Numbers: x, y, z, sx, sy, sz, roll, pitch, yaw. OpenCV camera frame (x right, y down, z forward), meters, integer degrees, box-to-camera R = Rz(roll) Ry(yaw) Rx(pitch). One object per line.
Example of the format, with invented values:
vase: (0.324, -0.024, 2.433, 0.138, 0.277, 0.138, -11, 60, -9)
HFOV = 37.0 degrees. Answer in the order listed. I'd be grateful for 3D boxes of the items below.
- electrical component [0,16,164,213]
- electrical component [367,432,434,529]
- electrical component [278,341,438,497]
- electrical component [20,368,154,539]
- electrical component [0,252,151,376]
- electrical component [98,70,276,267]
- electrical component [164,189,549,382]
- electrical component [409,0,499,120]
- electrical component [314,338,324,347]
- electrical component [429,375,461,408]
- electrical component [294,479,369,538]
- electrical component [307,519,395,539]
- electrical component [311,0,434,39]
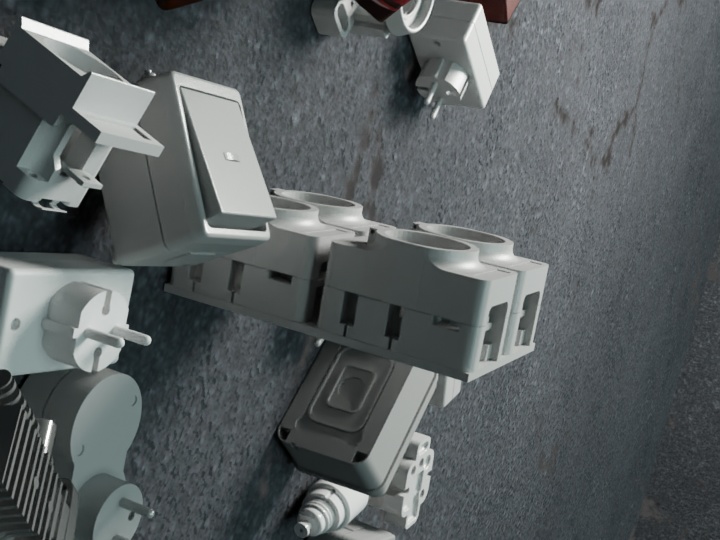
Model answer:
electrical component: (-0.128, -0.063, 0.448, 0.063, 0.081, 0.042, -56, 158, 12)
electrical component: (0.023, 0.169, 0.900, 0.058, 0.057, 0.078, -18, 120, -61)
electrical component: (0.001, 0.101, 0.792, 0.113, 0.078, 0.057, -61, 149, -28)
electrical component: (-0.133, 0.117, 0.527, 0.052, 0.074, 0.138, -2, 105, -64)
electrical component: (-0.129, 0.023, 0.480, 0.083, 0.076, 0.047, 0, 103, -64)
electrical component: (-0.086, -0.054, 0.520, 0.062, 0.061, 0.096, 1, 75, -65)
electrical component: (0.000, 0.000, 0.606, 0.105, 0.186, 0.060, -11, 113, -63)
electrical component: (0.067, -0.152, 0.827, 0.075, 0.047, 0.083, -65, 153, -21)
electrical component: (-0.013, 0.021, 0.760, 0.079, 0.043, 0.077, -52, 146, -41)
electrical component: (0.054, 0.077, 0.926, 0.076, 0.047, 0.083, -32, 131, -56)
electrical component: (-0.025, 0.182, 0.826, 0.078, 0.040, 0.040, -29, 129, -57)
electrical component: (-0.013, 0.254, 0.866, 0.062, 0.061, 0.096, 12, 92, -65)
electrical component: (0.012, -0.181, 0.687, 0.078, 0.057, 0.058, -63, 152, -25)
